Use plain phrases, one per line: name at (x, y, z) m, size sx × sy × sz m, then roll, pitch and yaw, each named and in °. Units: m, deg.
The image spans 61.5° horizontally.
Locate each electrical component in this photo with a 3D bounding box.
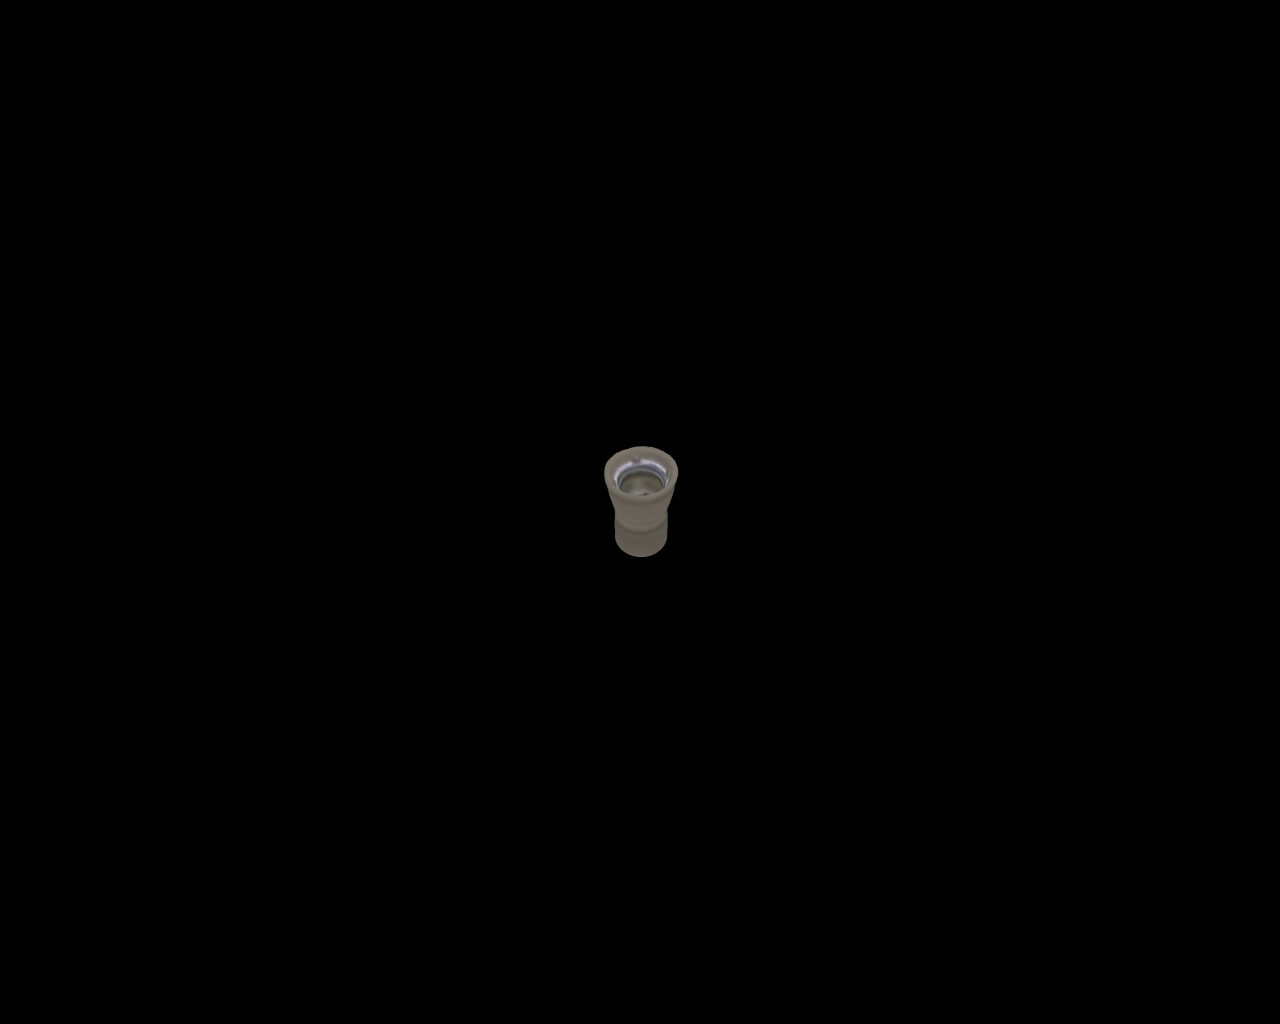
electrical component at (0.001, -0.003, 0.650) m, size 0.044 × 0.044 × 0.065 m, roll 0°, pitch -43°, yaw 0°
